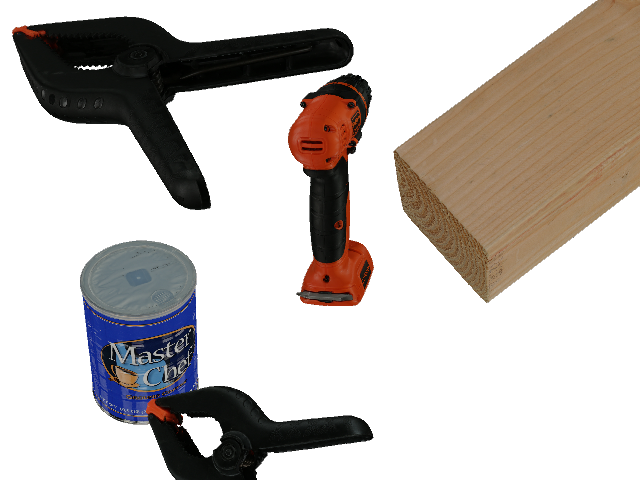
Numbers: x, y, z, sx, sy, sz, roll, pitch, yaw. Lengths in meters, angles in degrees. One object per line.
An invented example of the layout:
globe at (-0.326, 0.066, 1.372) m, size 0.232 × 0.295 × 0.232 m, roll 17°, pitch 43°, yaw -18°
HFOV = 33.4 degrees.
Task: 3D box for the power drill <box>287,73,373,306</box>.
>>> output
power drill at (0.015, -0.048, 0.967) m, size 0.057 × 0.188 × 0.184 m, roll 2°, pitch 22°, yaw 15°

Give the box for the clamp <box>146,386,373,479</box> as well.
clamp at (-0.055, 0.162, 0.745) m, size 0.172 × 0.120 × 0.039 m, roll 12°, pitch -18°, yaw 31°

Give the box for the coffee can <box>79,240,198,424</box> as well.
coffee can at (-0.165, 0.086, 0.989) m, size 0.103 × 0.140 × 0.103 m, roll 2°, pitch 39°, yaw -2°

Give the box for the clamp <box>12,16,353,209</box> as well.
clamp at (-0.095, -0.101, 0.643) m, size 0.210 × 0.036 × 0.164 m, roll 24°, pitch 49°, yaw 31°

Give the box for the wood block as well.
wood block at (0.156, -0.067, 0.677) m, size 0.206 × 0.091 × 0.090 m, roll -37°, pitch -24°, yaw -8°
